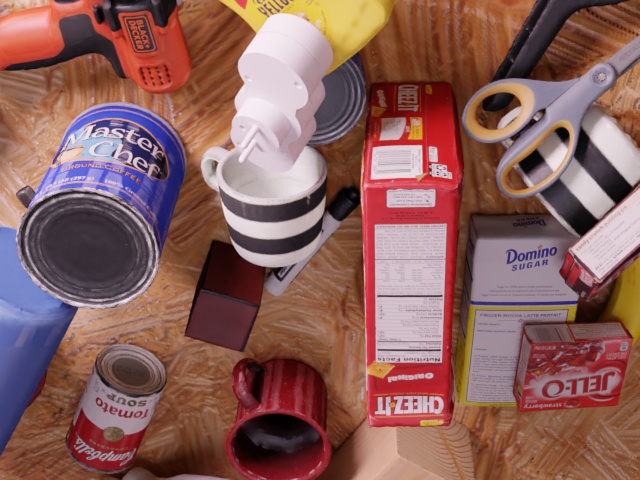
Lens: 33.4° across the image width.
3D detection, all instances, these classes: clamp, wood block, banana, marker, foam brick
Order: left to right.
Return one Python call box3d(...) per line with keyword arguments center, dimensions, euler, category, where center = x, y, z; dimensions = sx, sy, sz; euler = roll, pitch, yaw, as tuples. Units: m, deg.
box3d(center=(-0.078, 0.046, 0.893), dimensions=(0.051, 0.078, 0.053), euler=(17, 120, -7), category="foam brick")
box3d(center=(-0.006, 0.001, 0.895), dimensions=(0.020, 0.020, 0.121), euler=(32, 118, -17), category="marker")
box3d(center=(0.048, 0.253, 1.011), dimensions=(0.090, 0.091, 0.206), euler=(30, 119, -15), category="wood block")
box3d(center=(0.174, -0.186, 0.757), dimensions=(0.210, 0.036, 0.164), euler=(-19, 126, 13), category="clamp")
box3d(center=(0.252, 0.049, 0.907), dimensions=(0.070, 0.037, 0.198), euler=(8, 123, 10), category="banana")

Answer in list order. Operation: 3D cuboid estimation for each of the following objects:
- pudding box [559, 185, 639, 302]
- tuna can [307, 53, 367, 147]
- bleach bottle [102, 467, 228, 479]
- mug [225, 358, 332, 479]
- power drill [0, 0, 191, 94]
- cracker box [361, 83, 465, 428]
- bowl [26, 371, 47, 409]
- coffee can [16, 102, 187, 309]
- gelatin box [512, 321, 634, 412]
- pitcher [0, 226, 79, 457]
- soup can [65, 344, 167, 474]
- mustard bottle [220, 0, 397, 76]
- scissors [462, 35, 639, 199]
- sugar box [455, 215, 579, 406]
box3d(center=(0.234, -0.007, 0.801), dimensions=(0.113, 0.090, 0.039), euler=(-43, 76, -2), category="pudding box")
box3d(center=(-0.008, -0.116, 0.811), dimensions=(0.086, 0.033, 0.086), euler=(1, 123, 2), category="tuna can")
box3d(center=(-0.107, 0.260, 0.995), dimensions=(0.251, 0.068, 0.102), euler=(10, 105, 30), category="bleach bottle")
box3d(center=(-0.041, 0.153, 0.956), dimensions=(0.093, 0.081, 0.117), euler=(-30, 117, 20), category="mug")
box3d(center=(-0.195, -0.173, 0.749), dimensions=(0.188, 0.057, 0.184), euler=(-3, 139, 8), category="power drill")
box3d(center=(0.070, 0.010, 0.812), dimensions=(0.072, 0.164, 0.214), euler=(0, 122, 5), category="cracker box")
box3d(center=(-0.315, 0.086, 0.941), dimensions=(0.162, 0.055, 0.162), euler=(1, 123, 2), category="bowl")
box3d(center=(-0.161, -0.029, 0.810), dimensions=(0.103, 0.140, 0.103), euler=(1, 122, 2), category="coffee can")
box3d(center=(0.212, 0.107, 0.896), dimensions=(0.089, 0.030, 0.073), euler=(-1, 122, -7), category="gelatin box")
box3d(center=(-0.294, 0.100, 0.845), dimensions=(0.149, 0.145, 0.243), euler=(23, 119, -24), category="pitcher")
box3d(center=(-0.185, 0.153, 0.972), dimensions=(0.068, 0.068, 0.102), euler=(20, 120, -10), category="soup can")
box3d(center=(-0.045, -0.194, 0.706), dimensions=(0.191, 0.058, 0.096), euler=(40, 139, -18), category="mustard bottle")
box3d(center=(0.183, -0.122, 0.771), dimensions=(0.096, 0.016, 0.202), euler=(37, 96, 11), category="scissors")
box3d(center=(0.168, 0.062, 0.911), dimensions=(0.093, 0.048, 0.176), euler=(1, 120, -2), category="sugar box")
